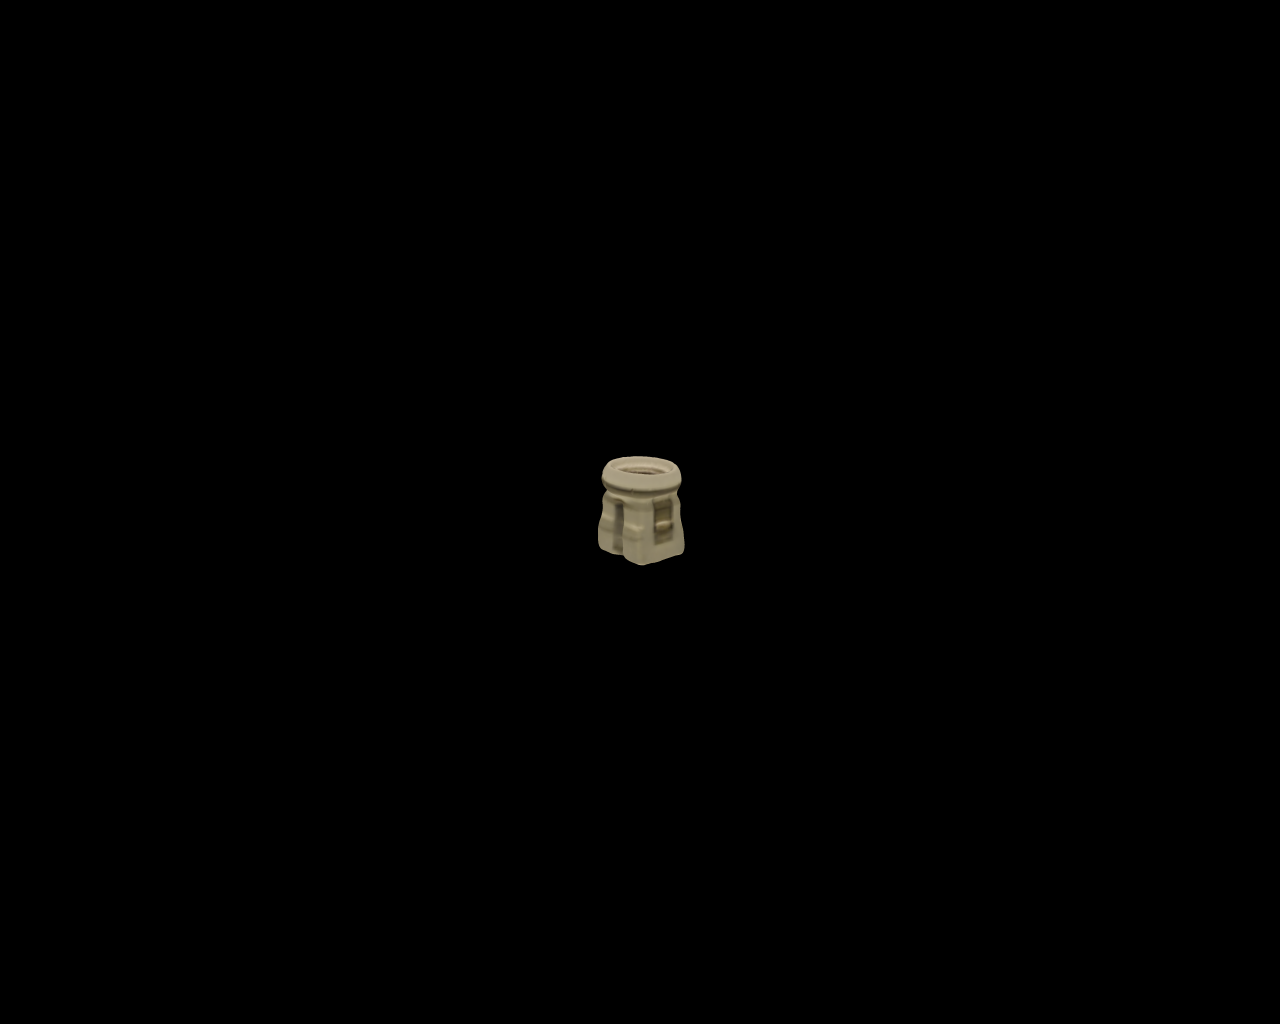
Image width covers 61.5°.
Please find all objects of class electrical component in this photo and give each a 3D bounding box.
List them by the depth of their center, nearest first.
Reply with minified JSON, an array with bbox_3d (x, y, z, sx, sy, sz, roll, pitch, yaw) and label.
[{"bbox_3d":[0.001,-0.003,0.650,0.048,0.055,0.066,-14,22,-38],"label":"electrical component"}]
